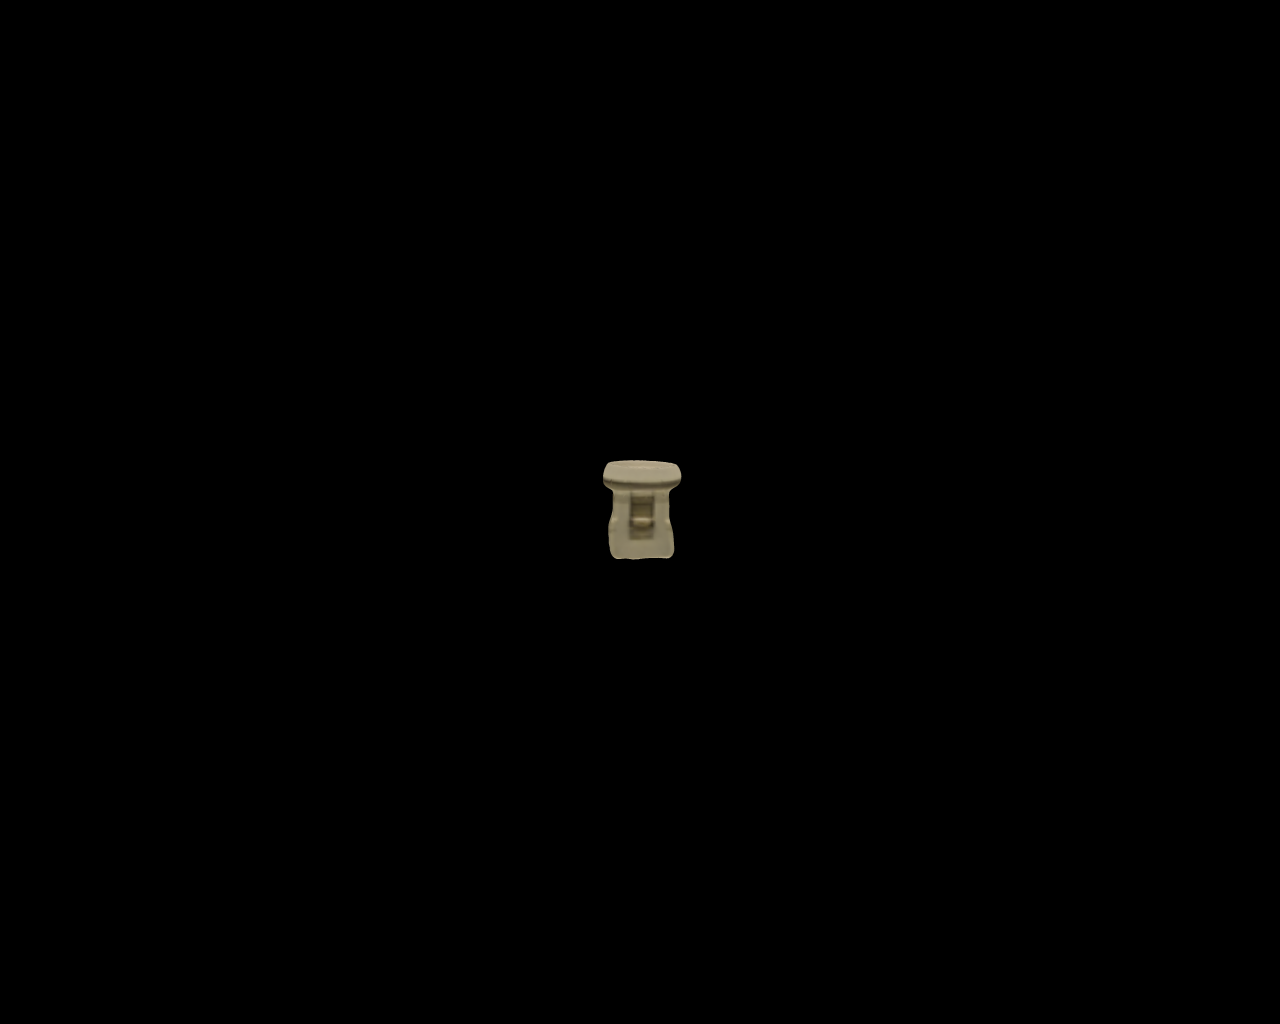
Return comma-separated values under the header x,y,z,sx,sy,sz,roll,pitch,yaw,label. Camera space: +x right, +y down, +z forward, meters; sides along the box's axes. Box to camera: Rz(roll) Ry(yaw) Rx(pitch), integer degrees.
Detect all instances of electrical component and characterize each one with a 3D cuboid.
x,y,z,sx,sy,sz,roll,pitch,yaw,label
0.001,-0.003,0.650,0.048,0.055,0.066,0,7,-4,electrical component
